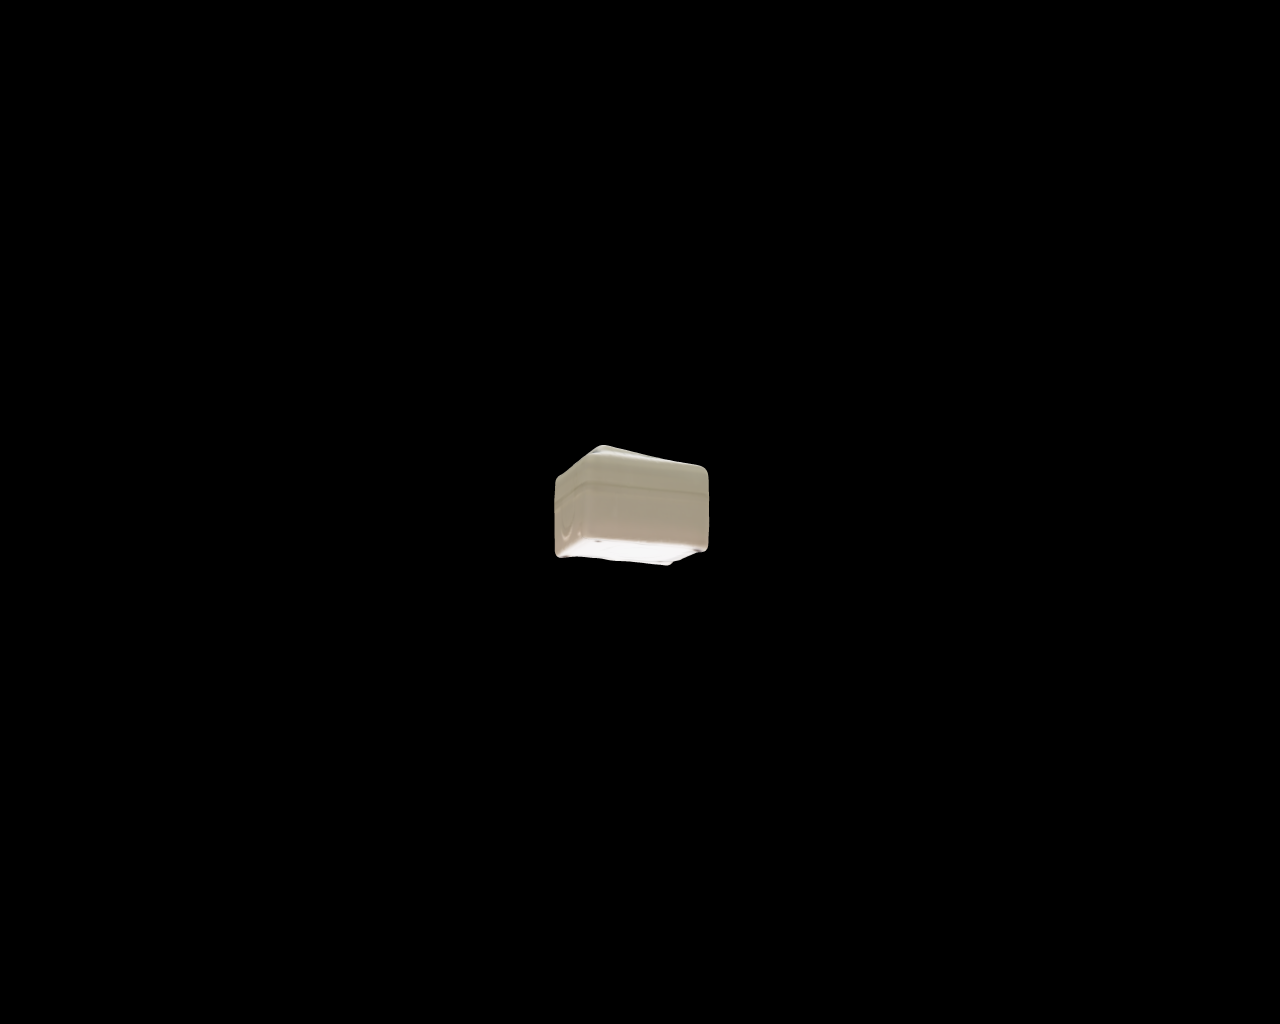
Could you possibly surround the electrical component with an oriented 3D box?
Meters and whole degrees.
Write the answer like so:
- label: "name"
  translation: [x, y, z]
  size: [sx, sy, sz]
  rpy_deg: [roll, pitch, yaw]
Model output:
- label: "electrical component"
  translation: [0.001, -0.003, 0.650]
  size: [0.096, 0.061, 0.061]
  rpy_deg: [6, -15, -22]
